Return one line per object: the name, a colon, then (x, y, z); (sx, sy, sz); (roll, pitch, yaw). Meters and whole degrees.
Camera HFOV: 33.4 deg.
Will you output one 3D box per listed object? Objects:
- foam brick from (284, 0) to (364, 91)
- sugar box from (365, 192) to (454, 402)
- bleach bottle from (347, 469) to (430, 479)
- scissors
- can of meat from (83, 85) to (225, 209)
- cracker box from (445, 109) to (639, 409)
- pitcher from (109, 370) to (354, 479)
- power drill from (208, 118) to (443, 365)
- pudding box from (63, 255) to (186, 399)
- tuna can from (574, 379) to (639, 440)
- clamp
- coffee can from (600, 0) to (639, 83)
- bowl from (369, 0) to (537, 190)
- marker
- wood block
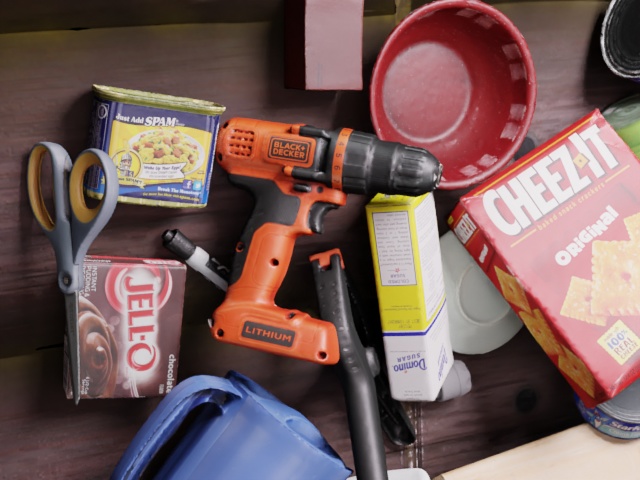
foam brick: (0.002, -0.162, 0.877); (0.052, 0.051, 0.078); (-3, 102, -21)
sugar box: (0.079, 0.042, 0.928); (0.048, 0.093, 0.176); (-1, 106, 19)
bleach bottle: (0.081, 0.338, 0.993); (0.103, 0.068, 0.251); (-11, 109, 15)
scissors: (-0.177, 0.019, 0.806); (0.016, 0.096, 0.202); (-8, 82, -57)
can of meat: (-0.132, -0.072, 0.837); (0.102, 0.057, 0.084); (5, 101, -23)
cracker box: (0.242, 0.014, 0.947); (0.164, 0.072, 0.214); (-33, 79, -14)
pitcher: (-0.102, 0.232, 0.875); (0.149, 0.145, 0.243); (38, 87, 11)
power drill: (-0.006, 0.001, 0.852); (0.184, 0.057, 0.187); (10, 87, 14)
pudding box: (-0.159, 0.070, 0.864); (0.089, 0.039, 0.113); (3, 99, -22)
tuna can: (0.283, 0.144, 1.001); (0.086, 0.086, 0.034); (-14, 142, -19)
clamp: (0.037, 0.111, 0.927); (0.036, 0.164, 0.210); (-17, 87, 14)
coffee can: (0.344, -0.180, 0.977); (0.140, 0.103, 0.103); (12, 96, -31)
bowl: (0.105, -0.127, 0.924); (0.161, 0.055, 0.162); (-5, 102, -22)
marker: (-0.085, 0.030, 0.897); (0.121, 0.020, 0.020); (40, 84, -24)
wood block: (0.206, 0.238, 1.006); (0.205, 0.091, 0.090); (-15, 72, -19)
